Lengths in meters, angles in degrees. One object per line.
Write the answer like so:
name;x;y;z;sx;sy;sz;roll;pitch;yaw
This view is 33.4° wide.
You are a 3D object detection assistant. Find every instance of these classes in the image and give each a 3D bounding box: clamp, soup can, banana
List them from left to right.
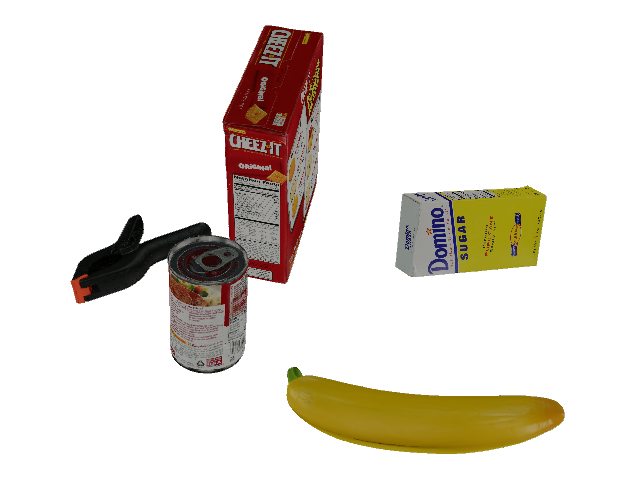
clamp;-0.203;0.017;1.185;0.120;0.039;0.171;-4;28;30
soup can;-0.097;0.056;0.923;0.068;0.102;0.068;3;36;-2
banana;0.056;0.111;0.701;0.198;0.037;0.069;7;32;21

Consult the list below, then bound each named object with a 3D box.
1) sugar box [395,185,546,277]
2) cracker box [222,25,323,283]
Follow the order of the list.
sugar box;0.177;-0.011;1.254;0.176;0.093;0.048;-6;21;-26
cracker box;-0.048;-0.088;1.108;0.072;0.164;0.214;10;-43;7
